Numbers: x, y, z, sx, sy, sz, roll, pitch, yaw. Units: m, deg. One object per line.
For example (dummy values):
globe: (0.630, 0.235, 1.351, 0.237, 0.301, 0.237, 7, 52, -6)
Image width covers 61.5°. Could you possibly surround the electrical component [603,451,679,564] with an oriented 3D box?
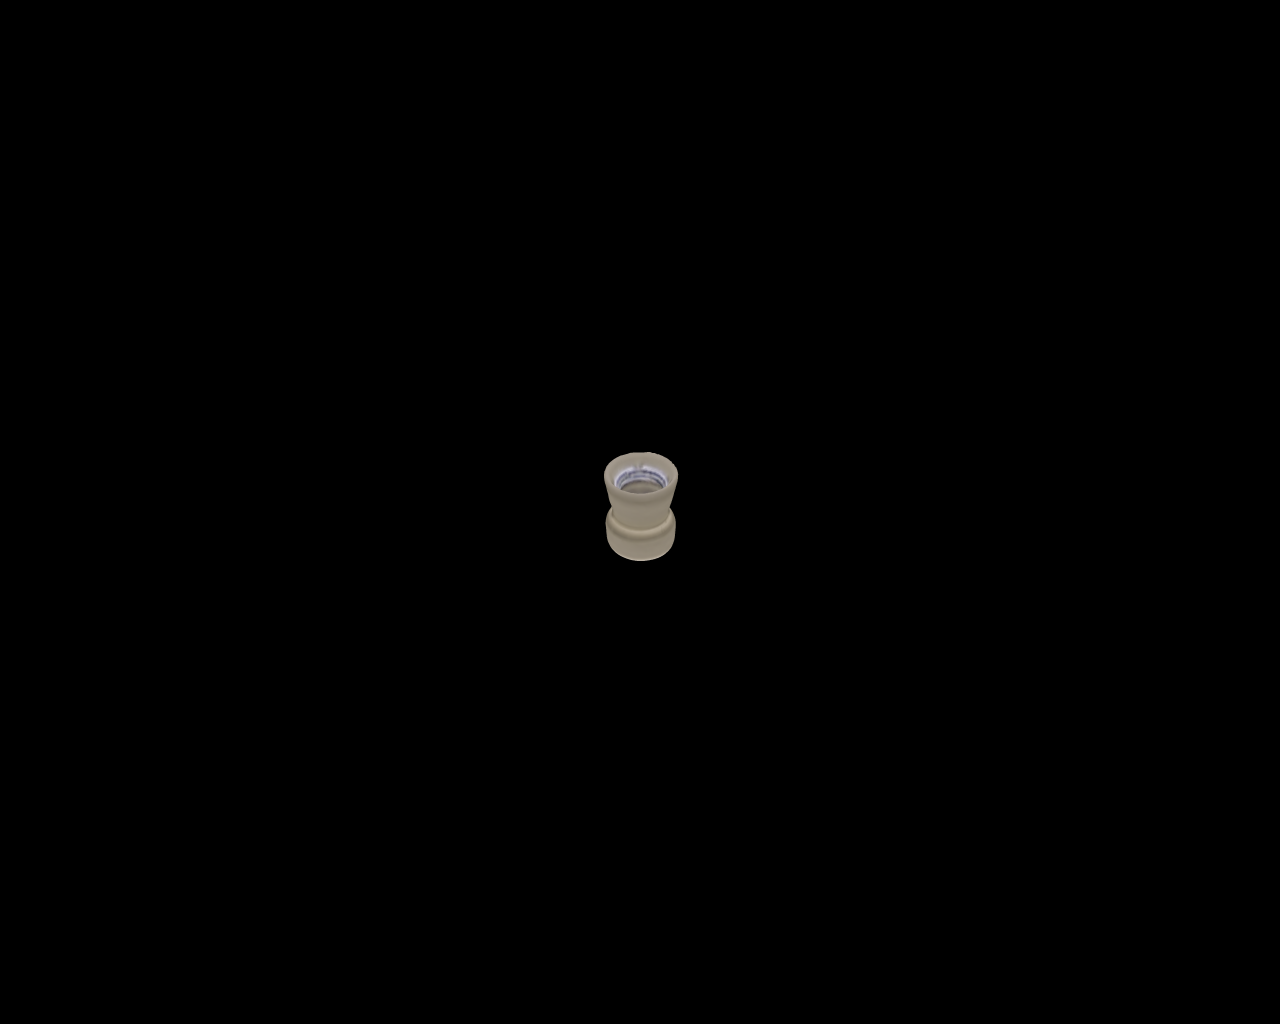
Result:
electrical component: (0.001, -0.003, 0.650, 0.045, 0.055, 0.045, 0, 39, 0)
